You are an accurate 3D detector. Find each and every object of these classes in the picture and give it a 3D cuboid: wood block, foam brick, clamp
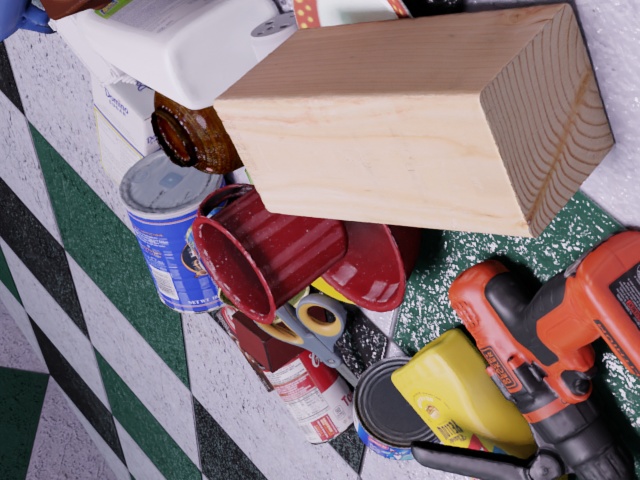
[{"bbox_3d":[0.048,-0.068,0.615,0.207,0.090,0.090,7,132,46],"label":"wood block"},{"bbox_3d":[-0.038,0.082,1.054,0.053,0.078,0.051,34,149,37],"label":"foam brick"},{"bbox_3d":[0.164,0.152,0.775,0.171,0.120,0.039,31,-163,9],"label":"clamp"}]

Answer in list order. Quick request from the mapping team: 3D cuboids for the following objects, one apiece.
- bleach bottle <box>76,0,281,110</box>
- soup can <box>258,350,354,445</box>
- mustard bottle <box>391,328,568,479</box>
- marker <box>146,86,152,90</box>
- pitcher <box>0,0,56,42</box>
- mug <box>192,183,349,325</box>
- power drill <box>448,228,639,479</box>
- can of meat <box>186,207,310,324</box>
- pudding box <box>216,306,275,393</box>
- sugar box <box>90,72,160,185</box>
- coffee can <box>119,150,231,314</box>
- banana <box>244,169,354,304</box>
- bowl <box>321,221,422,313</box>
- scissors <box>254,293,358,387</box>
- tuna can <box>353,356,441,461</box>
[{"bbox_3d":[-0.130,-0.176,0.868,0.251,0.102,0.068,33,151,53],"label":"bleach bottle"},{"bbox_3d":[-0.009,0.153,1.108,0.102,0.068,0.069,59,157,-12],"label":"soup can"},{"bbox_3d":[0.140,0.164,0.847,0.191,0.058,0.096,51,152,6],"label":"mustard bottle"},{"bbox_3d":[-0.143,-0.164,0.985,0.020,0.020,0.121,55,157,-2],"label":"marker"},{"bbox_3d":[-0.324,-0.290,1.046,0.243,0.149,0.145,-29,80,64],"label":"pitcher"},{"bbox_3d":[-0.041,-0.005,0.786,0.117,0.081,0.093,36,151,36],"label":"mug"},{"bbox_3d":[0.172,0.079,0.670,0.184,0.057,0.188,53,157,2],"label":"power drill"},{"bbox_3d":[-0.069,0.022,1.004,0.102,0.057,0.084,33,-164,-50],"label":"can of meat"},{"bbox_3d":[-0.063,0.110,1.188,0.113,0.039,0.090,54,157,1],"label":"pudding box"},{"bbox_3d":[-0.196,-0.111,1.130,0.093,0.048,0.176,46,152,18],"label":"sugar box"},{"bbox_3d":[-0.133,-0.009,1.075,0.103,0.102,0.140,34,150,39],"label":"coffee can"},{"bbox_3d":[-0.006,0.010,0.941,0.198,0.037,0.069,39,156,32],"label":"banana"},{"bbox_3d":[0.026,-0.026,0.808,0.162,0.055,0.162,43,155,26],"label":"bowl"},{"bbox_3d":[0.020,0.102,1.001,0.096,0.016,0.201,-22,133,41],"label":"scissors"},{"bbox_3d":[0.071,0.146,0.921,0.086,0.086,0.034,44,157,23],"label":"tuna can"}]
